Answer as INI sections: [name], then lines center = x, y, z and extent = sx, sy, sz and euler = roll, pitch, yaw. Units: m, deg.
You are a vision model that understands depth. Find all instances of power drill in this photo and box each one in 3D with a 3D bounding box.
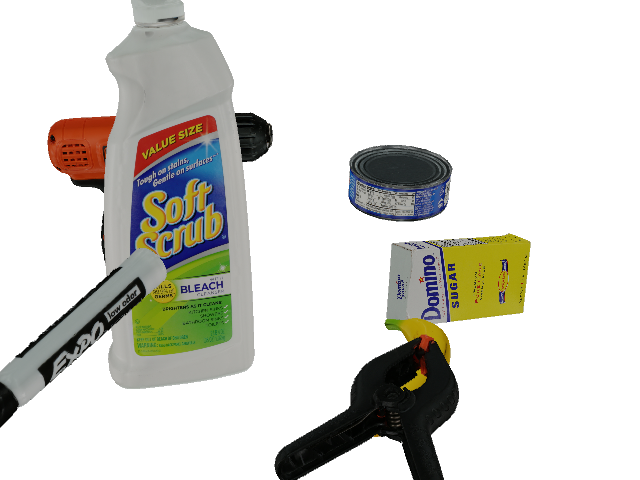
[power drill]
center = -0.128, -0.023, 0.910
extent = 0.184, 0.188, 0.057
euler = -1, 28, 4

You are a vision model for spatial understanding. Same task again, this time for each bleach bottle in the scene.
[bleach bottle]
center = -0.100, -0.032, 0.684
extent = 0.102, 0.251, 0.068
euler = -7, 21, -8

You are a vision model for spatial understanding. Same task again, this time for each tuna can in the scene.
[tuna can]
center = 0.066, -0.048, 0.894
extent = 0.086, 0.034, 0.086
euler = 2, 28, -1

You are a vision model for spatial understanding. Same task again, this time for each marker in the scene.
[marker]
center = -0.110, 0.044, 0.452
extent = 0.020, 0.020, 0.121
euler = 0, 34, 41

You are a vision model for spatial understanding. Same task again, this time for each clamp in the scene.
[clamp]
center = 0.059, 0.129, 0.759
extent = 0.120, 0.039, 0.171
euler = 19, 41, 26

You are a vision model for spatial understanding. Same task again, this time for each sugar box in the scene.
[sugar box]
center = 0.163, 0.046, 1.247
extent = 0.175, 0.093, 0.048
euler = -6, 15, -32

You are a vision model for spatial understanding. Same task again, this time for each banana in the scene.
[banana]
center = 0.088, 0.122, 1.003
extent = 0.070, 0.037, 0.197
euler = -22, 18, 18
